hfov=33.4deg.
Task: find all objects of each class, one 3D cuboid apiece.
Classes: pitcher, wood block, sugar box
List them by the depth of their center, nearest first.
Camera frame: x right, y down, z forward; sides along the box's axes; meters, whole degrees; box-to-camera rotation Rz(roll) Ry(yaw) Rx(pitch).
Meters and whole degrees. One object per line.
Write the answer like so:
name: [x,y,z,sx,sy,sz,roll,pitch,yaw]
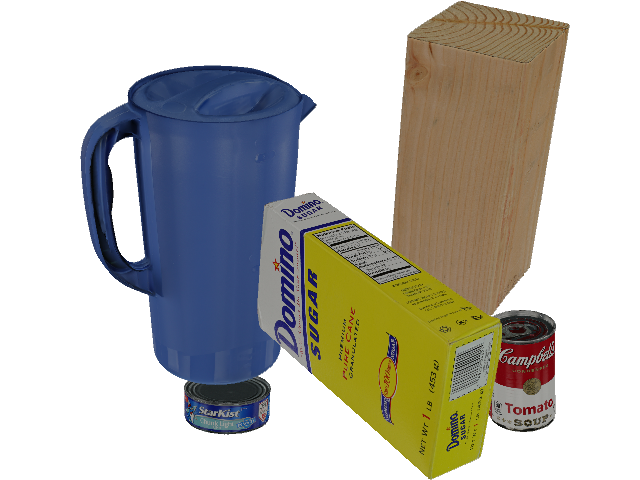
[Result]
sugar box: [0.026,0.050,0.626,0.048,0.093,0.176,-16,34,-35]
wood block: [0.116,-0.061,0.802,0.091,0.206,0.090,19,36,25]
pitcher: [-0.093,-0.008,0.851,0.149,0.243,0.144,9,27,13]

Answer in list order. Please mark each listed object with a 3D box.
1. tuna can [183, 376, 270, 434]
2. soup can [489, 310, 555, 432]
tuna can: [-0.092,0.160,1.057,0.086,0.034,0.086,2,13,-1]
soup can: [0.199,0.129,1.059,0.068,0.102,0.068,-5,22,2]
